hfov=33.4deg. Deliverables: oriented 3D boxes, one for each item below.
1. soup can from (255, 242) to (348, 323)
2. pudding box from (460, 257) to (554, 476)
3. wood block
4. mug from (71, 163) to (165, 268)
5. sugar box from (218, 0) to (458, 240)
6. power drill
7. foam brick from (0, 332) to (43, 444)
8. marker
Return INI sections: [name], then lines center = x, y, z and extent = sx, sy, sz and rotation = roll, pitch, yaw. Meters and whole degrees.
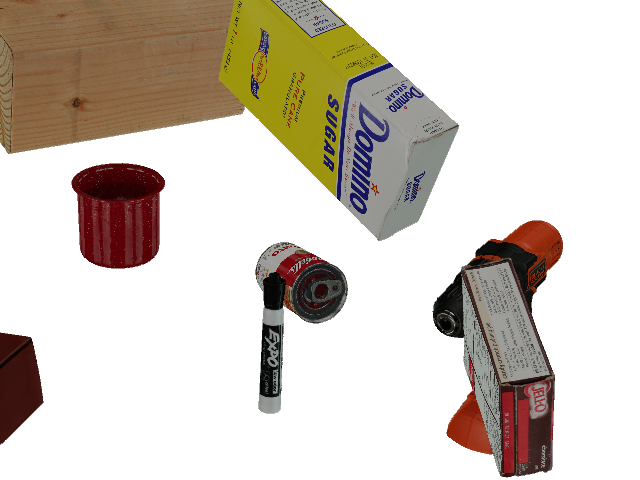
[soup can]
center = -0.022, 0.045, 1.188
extent = 0.068, 0.068, 0.102
rotation = 0, 13, -27
[pudding box]
center = 0.121, 0.081, 0.693
extent = 0.039, 0.090, 0.113
rotation = -10, 40, -2
[wood block]
center = -0.164, -0.144, 0.855
extent = 0.205, 0.091, 0.090
rotation = -14, 44, -33
[mug]
center = -0.208, -0.030, 1.104
extent = 0.093, 0.081, 0.117
rotation = 0, 28, -8
[sugar box]
center = 0.006, -0.092, 0.706
extent = 0.048, 0.176, 0.093
rotation = -25, -30, -32
[power drill]
center = 0.153, 0.092, 0.940
extent = 0.057, 0.188, 0.184
rotation = 21, 34, 32
[foam brick]
center = -0.225, 0.100, 0.688
extent = 0.053, 0.051, 0.078
rotation = 6, 29, 22
[marker]
center = -0.040, 0.084, 0.876
extent = 0.020, 0.121, 0.020
rotation = 3, 18, -1
